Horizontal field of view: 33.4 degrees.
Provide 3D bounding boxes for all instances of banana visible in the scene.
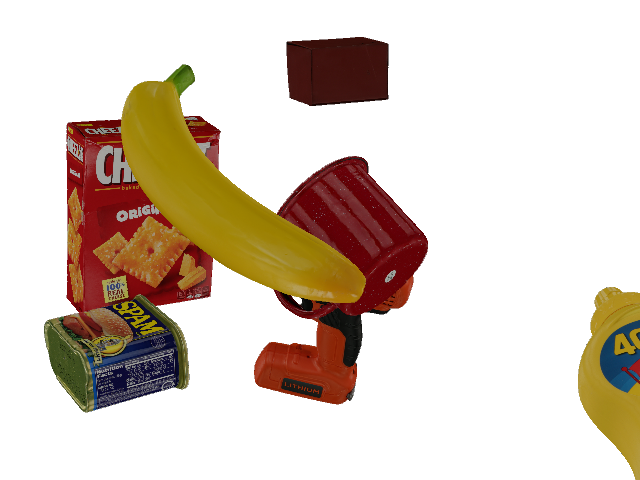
[{"bbox_3d":[-0.055,-0.031,0.559,0.069,0.198,0.037,-26,-34,-19],"label":"banana"}]

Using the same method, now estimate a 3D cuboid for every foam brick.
[{"bbox_3d":[0.015,-0.150,0.946,0.078,0.051,0.053,-8,20,-23],"label":"foam brick"}]

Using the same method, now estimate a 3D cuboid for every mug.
[{"bbox_3d":[0.015,0.008,0.776,0.117,0.081,0.093,-44,-21,5],"label":"mug"}]

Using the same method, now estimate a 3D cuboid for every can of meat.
[{"bbox_3d":[-0.165,0.090,0.857,0.083,0.057,0.102,-13,24,-29],"label":"can of meat"}]

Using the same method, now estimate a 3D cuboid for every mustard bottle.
[{"bbox_3d":[0.199,0.089,0.597,0.096,0.058,0.192,-9,35,-7],"label":"mustard bottle"}]

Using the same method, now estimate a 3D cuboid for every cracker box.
[{"bbox_3d":[-0.204,-0.029,1.227,0.163,0.214,0.072,-7,24,-30],"label":"cracker box"}]

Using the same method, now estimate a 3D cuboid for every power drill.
[{"bbox_3d":[-0.016,0.074,1.054,0.184,0.188,0.057,14,42,0],"label":"power drill"}]
